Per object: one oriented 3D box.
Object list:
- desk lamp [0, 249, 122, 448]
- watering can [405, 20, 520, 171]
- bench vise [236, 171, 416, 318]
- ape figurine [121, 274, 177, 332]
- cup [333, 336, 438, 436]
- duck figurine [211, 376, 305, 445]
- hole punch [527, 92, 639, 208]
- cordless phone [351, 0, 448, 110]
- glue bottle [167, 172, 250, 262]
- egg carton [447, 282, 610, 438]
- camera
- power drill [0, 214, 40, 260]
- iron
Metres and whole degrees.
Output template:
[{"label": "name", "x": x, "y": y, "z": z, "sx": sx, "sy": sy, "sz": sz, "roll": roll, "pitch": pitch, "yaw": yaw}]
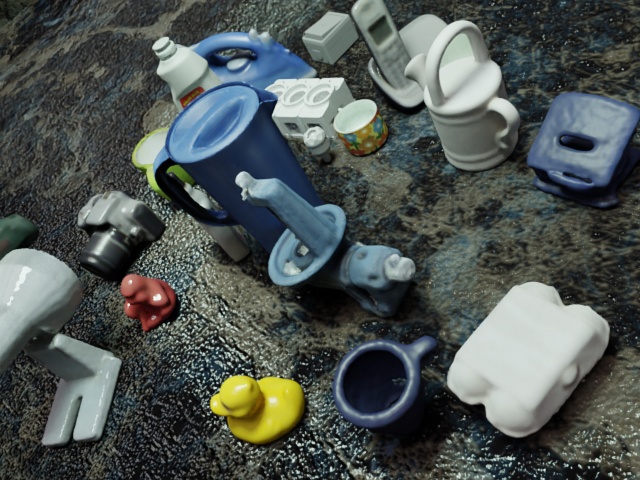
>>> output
[{"label": "desk lamp", "x": -0.376, "y": 0.146, "z": 0.780, "sx": 0.117, "sy": 0.214, "sz": 0.203, "roll": -16, "pitch": 49, "yaw": 19}, {"label": "watering can", "x": 0.178, "y": -0.189, "z": 0.734, "sx": 0.172, "sy": 0.195, "sz": 0.101, "roll": 13, "pitch": 63, "yaw": 37}, {"label": "bench vise", "x": 0.009, "y": -0.007, "z": 0.671, "sx": 0.206, "sy": 0.220, "sz": 0.121, "roll": -5, "pitch": 53, "yaw": 27}, {"label": "ape figurine", "x": -0.259, "y": 0.084, "z": 0.846, "sx": 0.077, "sy": 0.092, "sz": 0.076, "roll": 4, "pitch": 58, "yaw": 33}, {"label": "cup", "x": 0.081, "y": 0.153, "z": 0.589, "sx": 0.118, "sy": 0.095, "sz": 0.091, "roll": -38, "pitch": 45, "yaw": -2}, {"label": "duck figurine", "x": -0.076, "y": 0.186, "z": 0.661, "sx": 0.104, "sy": 0.086, "sz": 0.077, "roll": -20, "pitch": 48, "yaw": 16}, {"label": "hole punch", "x": 0.306, "y": -0.105, "z": 0.665, "sx": 0.108, "sy": 0.091, "sz": 0.101, "roll": 27, "pitch": 72, "yaw": 42}, {"label": "cordless phone", "x": 0.130, "y": -0.305, "z": 0.862, "sx": 0.148, "sy": 0.186, "sz": 0.093, "roll": -45, "pitch": 46, "yaw": -8}, {"label": "glue bottle", "x": -0.167, "y": -0.040, "z": 0.833, "sx": 0.037, "sy": 0.174, "sz": 0.078, "roll": -42, "pitch": 45, "yaw": -5}, {"label": "egg carton", "x": 0.204, "y": 0.115, "z": 0.564, "sx": 0.150, "sy": 0.070, "sz": 0.107, "roll": -47, "pitch": 46, "yaw": -11}, {"label": "camera", "x": -0.364, "y": -0.011, "z": 0.978, "sx": 0.142, "sy": 0.101, "sz": 0.137, "roll": 6, "pitch": 59, "yaw": 34}, {"label": "power drill", "x": -0.504, "y": 0.085, "z": 0.908, "sx": 0.075, "sy": 0.209, "sz": 0.230, "roll": 11, "pitch": 62, "yaw": 36}, {"label": "iron", "x": -0.146, "y": -0.338, "z": 1.081, "sx": 0.257, "sy": 0.142, "sz": 0.118, "roll": -6, "pitch": 53, "yaw": 27}]
